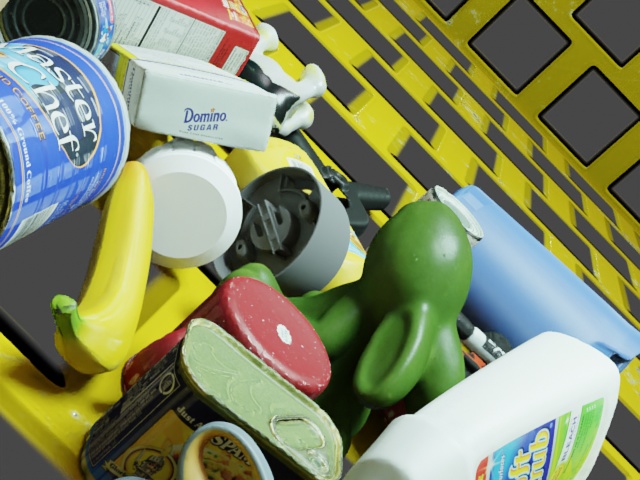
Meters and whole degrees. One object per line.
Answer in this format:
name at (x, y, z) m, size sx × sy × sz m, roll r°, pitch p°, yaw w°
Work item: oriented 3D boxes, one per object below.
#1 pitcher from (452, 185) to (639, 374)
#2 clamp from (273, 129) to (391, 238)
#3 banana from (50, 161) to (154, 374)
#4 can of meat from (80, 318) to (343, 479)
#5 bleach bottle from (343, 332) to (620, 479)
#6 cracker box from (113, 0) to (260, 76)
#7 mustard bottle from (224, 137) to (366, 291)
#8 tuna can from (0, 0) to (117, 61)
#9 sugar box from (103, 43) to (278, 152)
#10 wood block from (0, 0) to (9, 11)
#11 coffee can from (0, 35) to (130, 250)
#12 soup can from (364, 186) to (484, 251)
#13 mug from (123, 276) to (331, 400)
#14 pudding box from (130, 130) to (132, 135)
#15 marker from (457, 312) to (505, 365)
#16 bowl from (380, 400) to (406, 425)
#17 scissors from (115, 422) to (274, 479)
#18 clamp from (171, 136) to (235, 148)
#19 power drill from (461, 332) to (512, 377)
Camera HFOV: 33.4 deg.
pitcher at (0.198, 0.066, 1.086) m, size 0.243 × 0.149 × 0.144 m, roll 47°, pitch 34°, yaw 10°
clamp at (0.014, -0.047, 1.032) m, size 0.164 × 0.036 × 0.210 m, roll 34°, pitch 21°, yaw -20°
banana at (-0.115, 0.021, 0.596) m, size 0.037 × 0.070 × 0.198 m, roll 10°, pitch 24°, yaw -6°
can of meat at (-0.054, 0.103, 0.526) m, size 0.102 × 0.084 × 0.057 m, roll 40°, pitch 20°, yaw -17°
bleach bottle at (0.079, 0.122, 0.569) m, size 0.068 × 0.103 × 0.250 m, roll 27°, pitch 23°, yaw 29°
cracker box at (-0.171, -0.216, 0.881) m, size 0.213 × 0.072 × 0.164 m, roll 17°, pitch 31°, yaw -31°
mustard bottle at (-0.006, 0.001, 0.867) m, size 0.096 × 0.058 × 0.192 m, roll 20°, pitch 32°, yaw -49°
tuna can at (-0.190, -0.158, 0.758) m, size 0.086 × 0.086 × 0.033 m, roll 44°, pitch 22°, yaw -6°
sugar box at (-0.100, -0.105, 0.766) m, size 0.093 × 0.048 × 0.176 m, roll 9°, pitch 14°, yaw -20°
wood block at (-0.246, -0.148, 0.616) m, size 0.090 × 0.090 × 0.206 m, roll 41°, pitch 19°, yaw -15°
coffee can at (-0.172, -0.049, 0.552) m, size 0.103 × 0.103 × 0.140 m, roll 46°, pitch 19°, yaw -2°
soup can at (0.093, 0.007, 0.996) m, size 0.068 × 0.102 × 0.068 m, roll 40°, pitch 20°, yaw -18°
mug at (-0.056, 0.072, 0.588) m, size 0.117 × 0.082 × 0.093 m, roll 22°, pitch 31°, yaw -50°
pudding box at (-0.183, -0.085, 0.697) m, size 0.090 × 0.039 × 0.113 m, roll 50°, pitch 22°, yaw -1°
marker at (0.143, 0.097, 0.884) m, size 0.121 × 0.020 × 0.020 m, roll 42°, pitch 20°, yaw -19°
bowl at (0.077, 0.121, 0.765) m, size 0.162 × 0.055 × 0.162 m, roll 60°, pitch 3°, yaw -6°
scissors at (-0.049, 0.181, 0.459) m, size 0.016 × 0.096 × 0.202 m, roll 44°, pitch 39°, yaw -75°
clamp at (-0.123, -0.135, 0.927) m, size 0.171 × 0.039 × 0.120 m, roll 49°, pitch 15°, yaw 21°
power drill at (0.108, 0.089, 0.932) m, size 0.187 × 0.057 × 0.184 m, roll 42°, pitch 19°, yaw -12°
